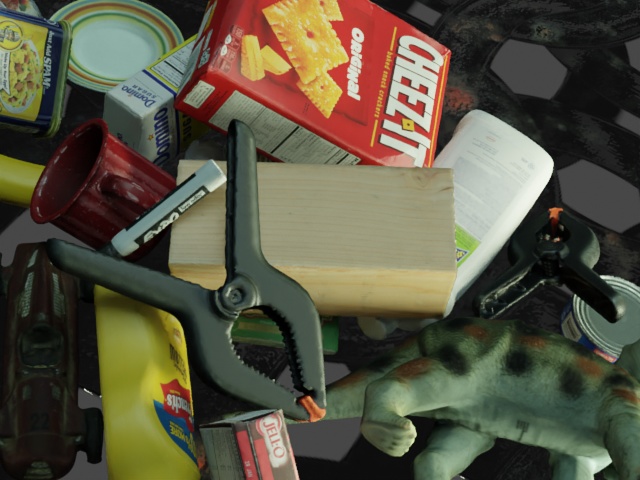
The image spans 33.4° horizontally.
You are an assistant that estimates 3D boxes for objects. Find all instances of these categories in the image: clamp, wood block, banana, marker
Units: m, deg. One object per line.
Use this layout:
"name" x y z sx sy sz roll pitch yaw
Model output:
"clamp" 0.189 0.024 0.917 0.120 0.039 0.171 0 26 6
"wood block" -0.005 0.001 0.814 0.206 0.090 0.091 2 62 0
"banana" -0.263 -0.063 0.872 0.198 0.037 0.069 25 50 3
"marker" -0.119 -0.014 0.763 0.121 0.020 0.020 -38 65 2
"clamp" -0.057 0.030 0.726 0.164 0.036 0.210 -43 94 -18

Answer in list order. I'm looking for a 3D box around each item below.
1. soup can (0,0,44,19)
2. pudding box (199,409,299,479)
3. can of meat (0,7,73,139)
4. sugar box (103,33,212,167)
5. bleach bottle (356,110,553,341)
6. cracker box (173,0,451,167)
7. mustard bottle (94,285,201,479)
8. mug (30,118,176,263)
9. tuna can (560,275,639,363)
"soup can" -0.297 -0.171 0.929 0.102 0.069 0.068 -31 66 -33
"pudding box" -0.043 0.158 0.694 0.039 0.114 0.090 -11 84 -20
"can of meat" -0.259 -0.140 0.881 0.083 0.058 0.102 8 89 -40
"sugar box" -0.115 -0.126 0.931 0.048 0.093 0.176 35 52 12
"bleach bottle" 0.104 -0.009 0.923 0.103 0.068 0.250 34 53 13
"cracker box" 0.001 -0.139 0.900 0.213 0.072 0.164 27 55 -20
"mustard bottle" -0.117 0.119 0.733 0.058 0.096 0.191 -15 55 5
"mug" -0.156 -0.033 0.817 0.081 0.117 0.093 35 72 -33
"tuna can" 0.251 0.074 0.918 0.086 0.034 0.086 8 51 -10
